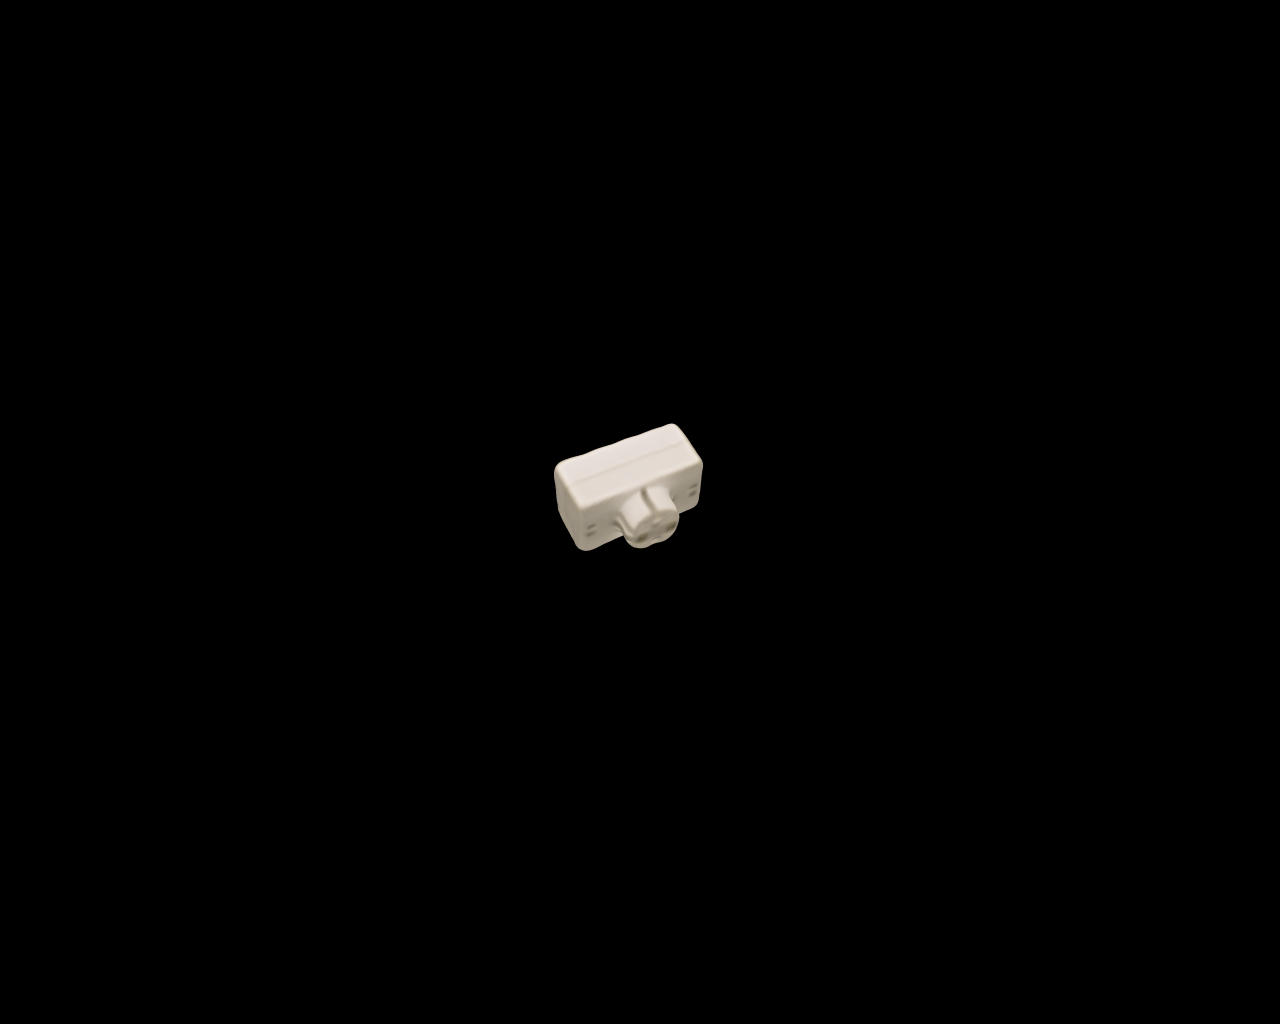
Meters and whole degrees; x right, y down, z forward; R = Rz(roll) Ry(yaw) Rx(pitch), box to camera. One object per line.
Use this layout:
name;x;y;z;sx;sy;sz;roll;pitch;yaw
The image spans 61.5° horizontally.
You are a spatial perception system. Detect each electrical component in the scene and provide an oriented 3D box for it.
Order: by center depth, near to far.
electrical component;0.001;-0.003;0.650;0.083;0.076;0.047;-21;-34;-15
